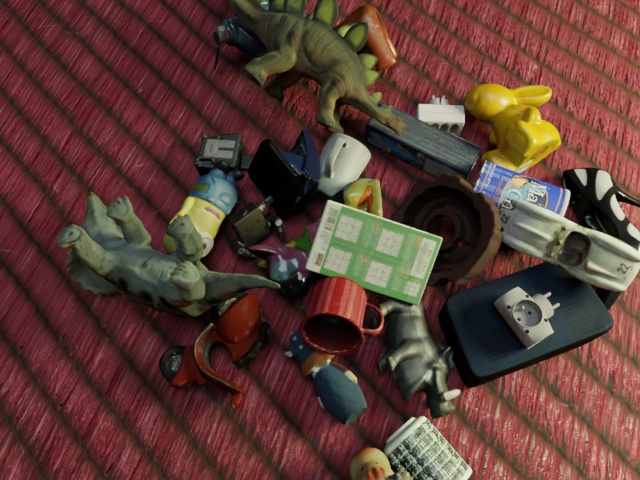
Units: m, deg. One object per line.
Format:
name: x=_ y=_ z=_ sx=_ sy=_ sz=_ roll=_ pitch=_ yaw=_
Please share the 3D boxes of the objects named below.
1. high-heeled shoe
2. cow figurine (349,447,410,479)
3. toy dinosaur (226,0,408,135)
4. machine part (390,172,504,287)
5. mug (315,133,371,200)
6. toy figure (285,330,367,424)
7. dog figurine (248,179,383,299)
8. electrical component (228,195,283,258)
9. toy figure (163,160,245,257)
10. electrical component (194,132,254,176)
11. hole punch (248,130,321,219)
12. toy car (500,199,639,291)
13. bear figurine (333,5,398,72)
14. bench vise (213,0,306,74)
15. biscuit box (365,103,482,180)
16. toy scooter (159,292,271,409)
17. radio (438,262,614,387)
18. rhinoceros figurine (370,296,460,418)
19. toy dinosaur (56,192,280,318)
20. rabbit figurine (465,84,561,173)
high-heeled shoe: x=0.438 y=-0.012 z=0.872 sx=0.145 sy=0.086 sz=0.249 roll=24 pitch=64 yaw=16
cow figurine: x=0.086 y=0.365 z=0.685 sx=0.085 sy=0.127 sz=0.195 roll=-16 pitch=69 yaw=-9
toy dinosaur: x=-0.034 y=-0.337 z=0.939 sx=0.471 sy=0.105 sz=0.198 roll=36 pitch=93 yaw=7
machine part: x=0.195 y=-0.014 z=0.839 sx=0.179 sy=0.056 sz=0.179 roll=-7 pitch=79 yaw=37
mug: x=0.030 y=-0.121 z=0.922 sx=0.081 sy=0.109 sz=0.107 roll=25 pitch=82 yaw=9
toy figure: x=0.007 y=0.199 z=0.801 sx=0.064 sy=0.057 sz=0.155 roll=-30 pitch=63 yaw=-18
dog figurine: x=-0.002 y=-0.003 z=0.866 sx=0.219 sy=0.108 sz=0.191 roll=-6 pitch=68 yaw=2
electrical component: x=-0.108 y=-0.017 z=0.898 sx=0.102 sy=0.078 sz=0.045 roll=-33 pitch=45 yaw=-18
toy figure: x=-0.193 y=-0.045 z=0.901 sx=0.082 sy=0.089 sz=0.180 roll=27 pitch=67 yaw=-9
electrical component: x=-0.159 y=-0.149 z=0.968 sx=0.119 sy=0.047 sz=0.075 roll=8 pitch=67 yaw=7
hole punch: x=-0.047 y=-0.111 z=0.908 sx=0.092 sy=0.142 sz=0.116 roll=-27 pitch=78 yaw=-37
toy car: x=0.358 y=0.006 z=0.786 sx=0.202 sy=0.056 sz=0.073 roll=27 pitch=108 yaw=19
bear figurine: x=0.036 y=-0.358 z=1.032 sx=0.196 sy=0.120 sz=0.131 roll=-25 pitch=110 yaw=17
bench vise: x=-0.152 y=-0.467 z=1.061 sx=0.224 sy=0.129 sz=0.240 roll=-35 pitch=87 yaw=-21
biscuit box: x=0.180 y=-0.170 z=0.959 sx=0.203 sy=0.059 sz=0.063 roll=30 pitch=71 yaw=14
toy scooter: x=-0.138 y=0.170 z=0.809 sx=0.135 sy=0.075 sz=0.184 roll=40 pitch=76 yaw=17
radio: x=0.305 y=0.121 z=0.819 sx=0.230 sy=0.073 sz=0.131 roll=-18 pitch=65 yaw=-8
rhinoceros figurine: x=0.143 y=0.171 z=0.805 sx=0.112 sy=0.073 sz=0.190 roll=-8 pitch=63 yaw=-14
toy dinosaur: x=-0.235 y=0.049 z=0.794 sx=0.405 sy=0.192 sz=0.131 roll=24 pitch=62 yaw=18
rabbit figurine: x=0.336 y=-0.215 z=0.943 sx=0.162 sy=0.121 sz=0.173 roll=-31 pitch=68 yaw=-17
